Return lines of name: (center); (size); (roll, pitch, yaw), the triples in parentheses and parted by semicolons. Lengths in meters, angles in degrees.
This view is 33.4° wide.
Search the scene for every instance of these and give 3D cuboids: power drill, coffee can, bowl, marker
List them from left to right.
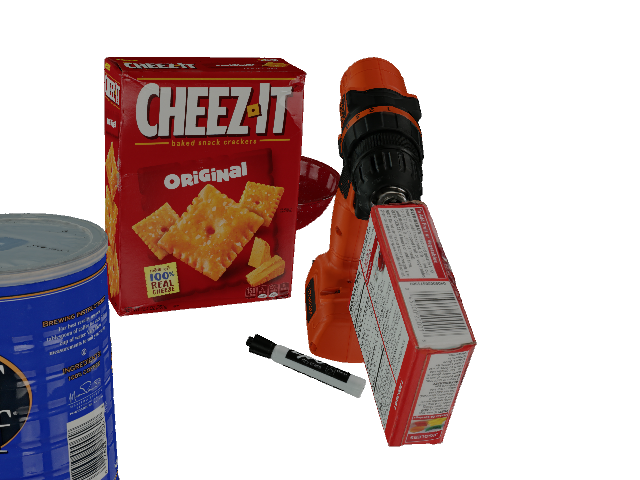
coffee can: (-0.156, 0.066, 0.540); (0.103, 0.140, 0.103); (0, 17, 0)
bowl: (-0.056, -0.053, 1.291); (0.162, 0.055, 0.162); (4, 26, -2)
marker: (-0.015, 0.119, 1.020); (0.121, 0.020, 0.020); (22, 4, 11)
power drill: (0.030, -0.011, 0.727); (0.057, 0.188, 0.184); (8, 31, -5)

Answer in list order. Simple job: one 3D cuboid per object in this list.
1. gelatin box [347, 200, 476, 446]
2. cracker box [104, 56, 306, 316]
gelatin box: (0.040, 0.038, 0.492); (0.030, 0.089, 0.073); (-3, -44, -12)
cracker box: (-0.103, -0.048, 0.931); (0.164, 0.214, 0.072); (-4, 21, -23)
